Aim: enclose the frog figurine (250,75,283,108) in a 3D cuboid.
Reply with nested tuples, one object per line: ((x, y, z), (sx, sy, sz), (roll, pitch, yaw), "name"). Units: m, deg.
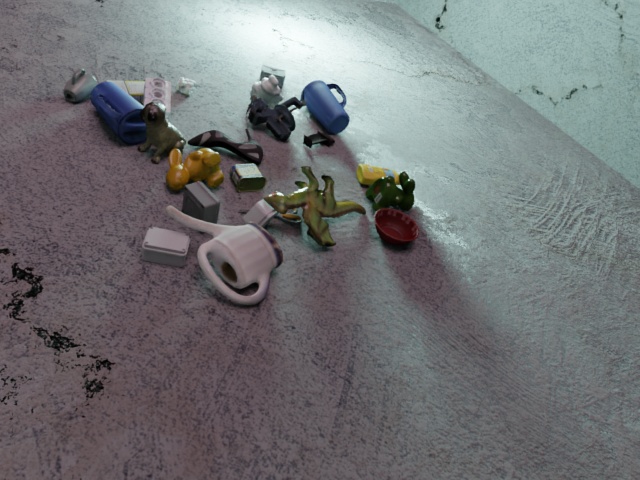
((-0.216, -0.615, 2.122), (0.138, 0.156, 0.125), (31, 37, 12), "frog figurine")

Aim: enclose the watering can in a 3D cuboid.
((-0.241, 0.013, 1.387), (0.227, 0.102, 0.350), (-29, 76, -44), "watering can")

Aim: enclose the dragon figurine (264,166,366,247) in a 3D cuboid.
((0.005, -0.082, 1.629), (0.407, 0.120, 0.248), (23, 51, -30), "dragon figurine")
